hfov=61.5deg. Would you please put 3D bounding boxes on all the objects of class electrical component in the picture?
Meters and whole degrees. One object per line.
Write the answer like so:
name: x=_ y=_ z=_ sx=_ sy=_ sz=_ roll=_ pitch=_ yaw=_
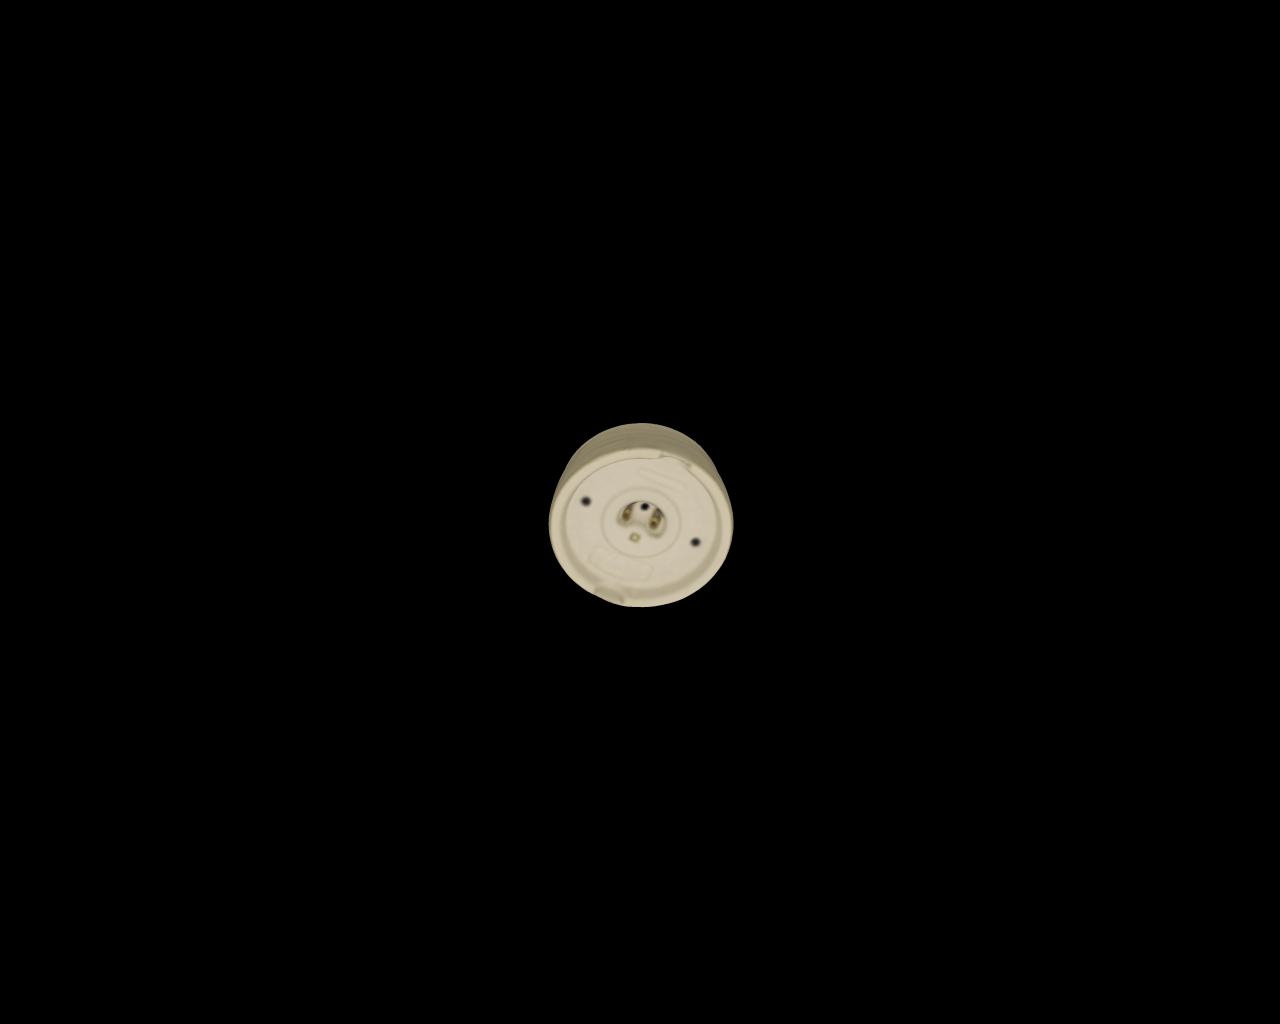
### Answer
electrical component: x=0.001 y=-0.003 z=0.650 sx=0.108 sy=0.108 sz=0.060 roll=0 pitch=28 yaw=0
